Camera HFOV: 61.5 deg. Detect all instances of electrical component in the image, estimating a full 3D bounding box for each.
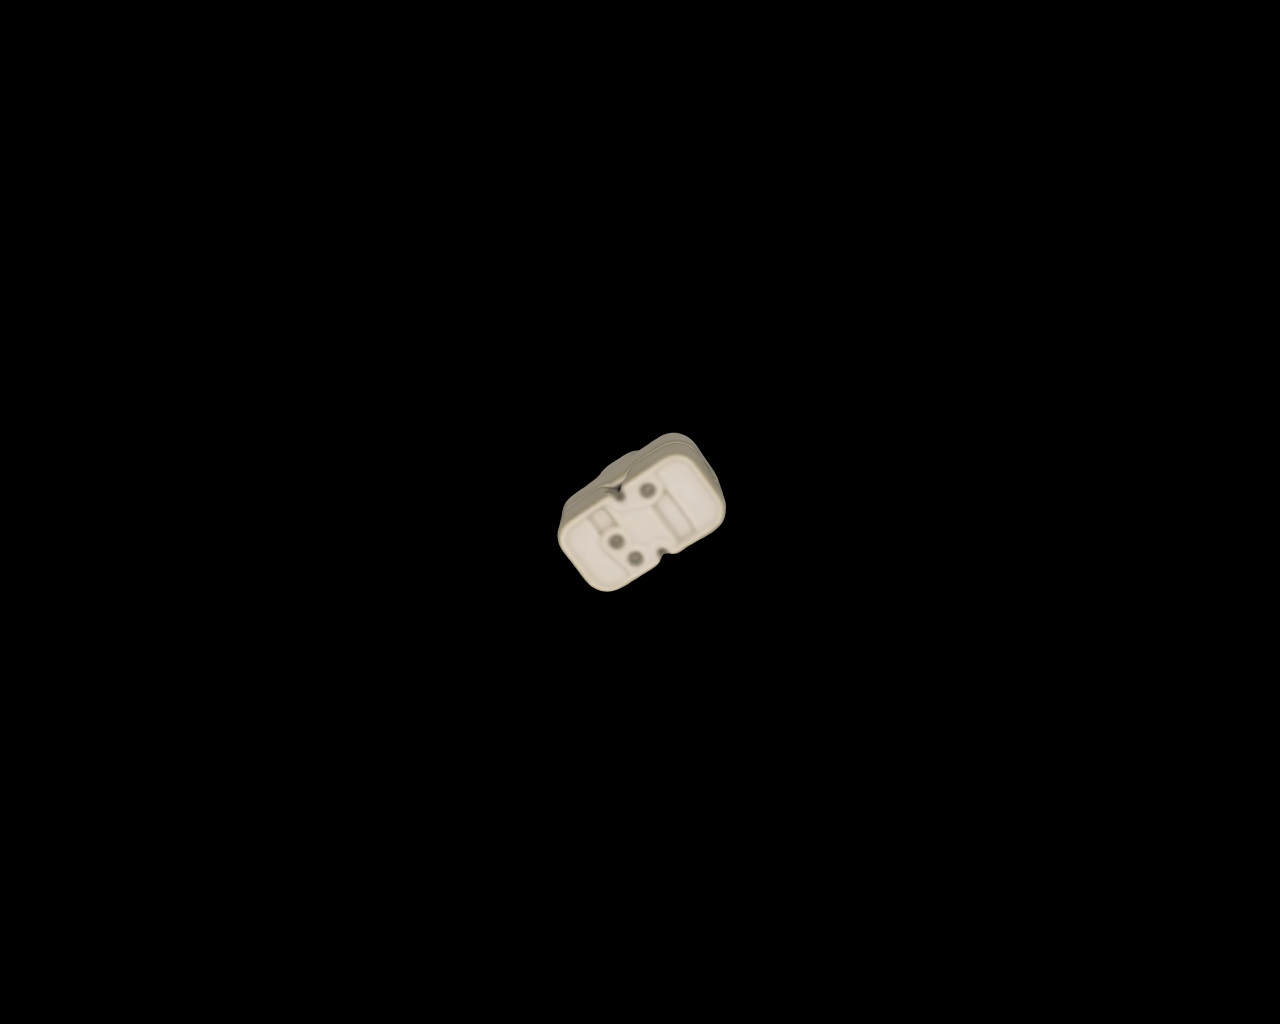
[{"bbox_3d":[0.001,-0.003,0.650,0.095,0.053,0.059,-33,16,11],"label":"electrical component"}]
